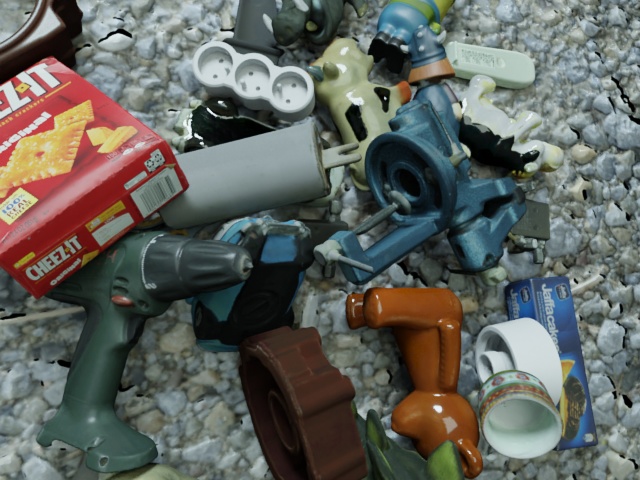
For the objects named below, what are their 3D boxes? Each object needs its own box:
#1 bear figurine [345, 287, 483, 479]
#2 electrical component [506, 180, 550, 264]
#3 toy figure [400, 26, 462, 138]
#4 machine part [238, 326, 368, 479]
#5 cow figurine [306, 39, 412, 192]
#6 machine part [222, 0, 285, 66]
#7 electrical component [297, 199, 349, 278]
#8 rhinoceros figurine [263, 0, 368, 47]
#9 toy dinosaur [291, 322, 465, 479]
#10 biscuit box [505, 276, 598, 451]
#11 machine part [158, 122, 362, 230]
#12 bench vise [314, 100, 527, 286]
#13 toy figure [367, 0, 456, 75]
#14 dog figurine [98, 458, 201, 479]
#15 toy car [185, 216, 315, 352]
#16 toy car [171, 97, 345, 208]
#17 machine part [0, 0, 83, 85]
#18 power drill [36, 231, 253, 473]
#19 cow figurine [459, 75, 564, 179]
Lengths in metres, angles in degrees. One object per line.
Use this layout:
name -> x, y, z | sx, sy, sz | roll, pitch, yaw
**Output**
bear figurine -> 0.101, 0.151, 0.581 | 0.132, 0.120, 0.195 | 2, 83, -11
electrical component -> 0.270, -0.025, 0.705 | 0.078, 0.045, 0.102 | 13, 74, -12
toy figure -> 0.137, -0.183, 0.664 | 0.064, 0.058, 0.154 | -6, 94, 4
machine part -> -0.021, 0.165, 0.508 | 0.056, 0.179, 0.179 | -16, 82, -26
cow figurine -> 0.048, -0.151, 0.654 | 0.127, 0.085, 0.195 | -15, 84, -23
machine part -> -0.083, -0.259, 0.664 | 0.084, 0.039, 0.139 | 8, 76, -9
electrical component -> -0.001, -0.002, 0.616 | 0.063, 0.021, 0.094 | 3, 105, -14
rhinoceros figurine -> 0.001, -0.306, 0.656 | 0.112, 0.073, 0.190 | 39, 60, -29
toy dinosaur -> 0.093, 0.268, 0.506 | 0.105, 0.198, 0.472 | -24, 52, -30
biscuit box -> 0.280, 0.147, 0.659 | 0.063, 0.059, 0.202 | -1, 77, -17
machine part -> -0.078, -0.064, 0.546 | 0.243, 0.079, 0.079 | -13, 80, 9
bench vise -> 0.100, -0.020, 0.563 | 0.240, 0.129, 0.223 | -33, 110, -27
toy figure -> 0.132, -0.304, 0.708 | 0.082, 0.089, 0.180 | 39, 67, -12
dog figurine -> -0.100, 0.263, 0.514 | 0.190, 0.121, 0.172 | -12, 84, -33
toy car -> -0.079, 0.033, 0.554 | 0.109, 0.161, 0.103 | 1, 34, -36
toy car -> -0.069, -0.099, 0.619 | 0.202, 0.056, 0.073 | 20, 66, -7
machine part -> -0.372, -0.243, 0.550 | 0.201, 0.087, 0.201 | -39, 91, -21
power drill -> -0.174, 0.093, 0.485 | 0.232, 0.086, 0.207 | 7, 91, 25
cow figurine -> 0.239, -0.128, 0.709 | 0.167, 0.068, 0.098 | 38, 76, -1
